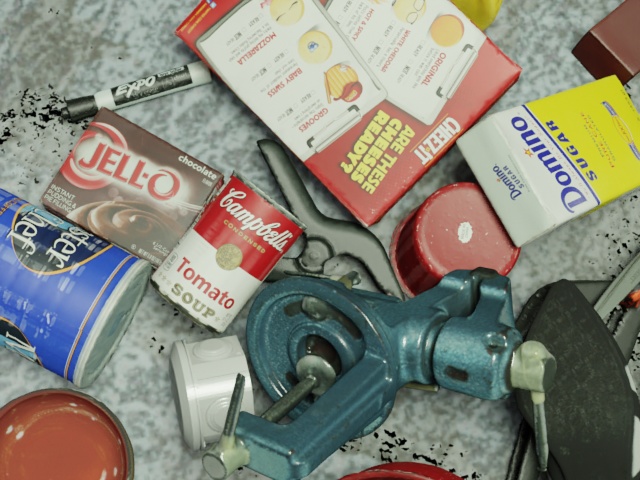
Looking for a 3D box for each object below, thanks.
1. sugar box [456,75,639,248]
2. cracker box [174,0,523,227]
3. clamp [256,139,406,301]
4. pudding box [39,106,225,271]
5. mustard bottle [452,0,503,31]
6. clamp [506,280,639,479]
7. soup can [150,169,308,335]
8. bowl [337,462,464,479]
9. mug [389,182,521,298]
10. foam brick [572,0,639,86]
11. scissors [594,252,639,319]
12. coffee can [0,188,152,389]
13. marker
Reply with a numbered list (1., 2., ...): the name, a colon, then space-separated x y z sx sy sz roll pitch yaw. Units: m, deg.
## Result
1. sugar box: 0.189 -0.064 0.809 0.175 0.048 0.093 -22 79 -45
2. cracker box: 0.022 -0.142 0.819 0.214 0.072 0.164 45 100 5
3. clamp: -0.005 0.001 0.821 0.171 0.039 0.120 22 95 -2
4. pudding box: -0.143 -0.036 0.821 0.113 0.039 0.090 30 77 2
5. mustard bottle: 0.146 -0.266 0.866 0.058 0.096 0.191 23 77 0
6. clamp: 0.174 0.104 0.818 0.209 0.036 0.164 -27 90 -14
7. soup can: -0.067 0.009 0.771 0.068 0.068 0.102 39 90 4
8. bowl: 0.070 0.212 0.752 0.162 0.162 0.055 32 34 2
9. mug: 0.116 0.000 0.813 0.117 0.081 0.093 -19 80 -9
10. foam brick: 0.257 -0.167 0.877 0.078 0.051 0.053 -40 85 -11
11. scissors: 0.283 0.012 0.839 0.096 0.016 0.201 34 65 -5
12. coffee can: -0.207 0.030 0.768 0.140 0.103 0.102 27 77 1
13. marker: -0.146 -0.118 0.848 0.121 0.020 0.020 -18 80 -9
